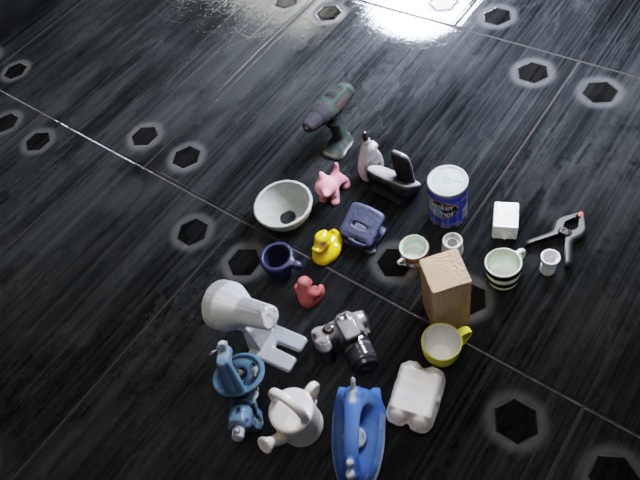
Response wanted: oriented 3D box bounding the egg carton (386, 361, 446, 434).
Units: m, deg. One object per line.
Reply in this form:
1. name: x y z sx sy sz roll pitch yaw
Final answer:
1. egg carton: 0.211 0.343 1.254 0.107 0.069 0.150 12 60 19

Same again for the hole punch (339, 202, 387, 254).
1. hole punch: 0.113 -0.032 1.513 0.108 0.091 0.101 24 65 26

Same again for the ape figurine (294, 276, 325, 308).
1. ape figurine: -0.033 0.123 1.441 0.077 0.092 0.076 21 64 24

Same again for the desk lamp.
1. desk lamp: -0.154 0.195 1.345 0.202 0.214 0.118 17 62 22

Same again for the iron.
1. iron: 0.072 0.419 1.189 0.118 0.142 0.258 -3 56 11

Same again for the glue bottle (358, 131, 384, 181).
1. glue bottle: 0.136 -0.242 1.599 0.078 0.173 0.037 -38 57 -13

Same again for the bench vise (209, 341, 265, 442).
1. bench vise: -0.174 0.322 1.260 0.121 0.220 0.207 -23 55 -3

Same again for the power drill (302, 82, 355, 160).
1. power drill: 0.034 -0.337 1.663 0.075 0.209 0.230 19 63 24

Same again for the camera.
1. camera: 0.065 0.245 1.333 0.143 0.101 0.136 -24 55 -4

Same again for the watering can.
1. watering can: -0.061 0.374 1.217 0.100 0.194 0.173 8 59 17

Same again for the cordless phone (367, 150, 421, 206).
1. cordless phone: 0.194 -0.194 1.547 0.147 0.185 0.094 26 66 26

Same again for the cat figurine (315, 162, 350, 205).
1. cat figurine: 0.027 -0.159 1.601 0.067 0.118 0.128 17 62 22

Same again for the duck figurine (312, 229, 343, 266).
1. duck figurine: 0.014 0.005 1.513 0.077 0.086 0.105 25 65 26

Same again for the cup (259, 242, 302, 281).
1. cup: -0.091 0.069 1.489 0.117 0.095 0.092 16 61 22

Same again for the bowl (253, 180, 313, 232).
1. bowl: -0.096 -0.083 1.604 0.167 0.075 0.167 -6 56 9
